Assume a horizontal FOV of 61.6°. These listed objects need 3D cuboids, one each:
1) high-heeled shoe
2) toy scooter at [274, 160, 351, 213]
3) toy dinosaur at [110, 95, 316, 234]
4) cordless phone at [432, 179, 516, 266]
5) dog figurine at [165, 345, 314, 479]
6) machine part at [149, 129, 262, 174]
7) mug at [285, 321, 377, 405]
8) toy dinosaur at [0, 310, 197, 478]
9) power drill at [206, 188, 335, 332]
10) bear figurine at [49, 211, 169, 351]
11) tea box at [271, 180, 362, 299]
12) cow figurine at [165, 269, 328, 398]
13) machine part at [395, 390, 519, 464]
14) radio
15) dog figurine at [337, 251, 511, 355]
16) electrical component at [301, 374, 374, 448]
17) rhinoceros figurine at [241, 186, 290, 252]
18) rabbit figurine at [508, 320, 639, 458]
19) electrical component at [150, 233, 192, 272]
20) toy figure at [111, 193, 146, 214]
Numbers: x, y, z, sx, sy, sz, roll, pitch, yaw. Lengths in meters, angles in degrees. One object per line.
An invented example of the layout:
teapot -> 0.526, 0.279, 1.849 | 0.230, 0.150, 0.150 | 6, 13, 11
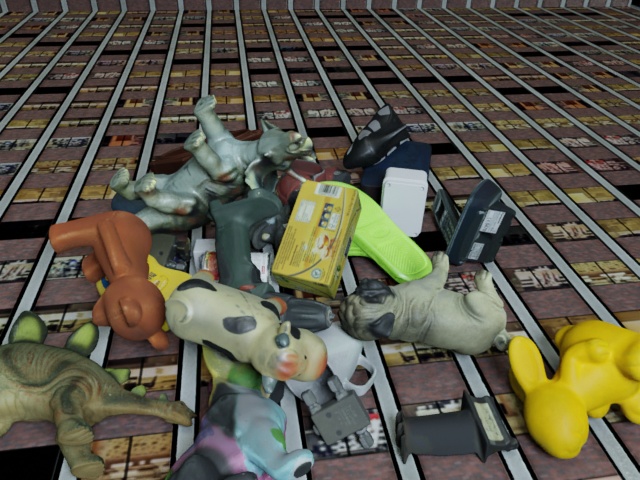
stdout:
high-heeled shoe -> 0.109, -0.208, 1.121 | 0.145, 0.086, 0.249 | -33, 13, 10
toy scooter -> -0.038, -0.115, 1.073 | 0.135, 0.075, 0.184 | 25, 38, 29
toy dinosaur -> -0.194, -0.085, 0.872 | 0.405, 0.192, 0.131 | -33, 42, 15
cordless phone -> 0.249, -0.058, 0.938 | 0.089, 0.146, 0.184 | 4, 36, -12
dog figurine -> -0.107, 0.209, 0.583 | 0.191, 0.108, 0.219 | -19, 35, -23
machine part -> -0.211, -0.150, 1.048 | 0.201, 0.087, 0.201 | 4, 29, 46
mug -> 0.022, 0.152, 0.689 | 0.110, 0.080, 0.107 | 14, 27, 25
toy dinosaur -> -0.381, 0.173, 0.628 | 0.472, 0.105, 0.199 | 7, 27, -8
power drill -> -0.090, 0.038, 0.739 | 0.232, 0.086, 0.207 | -12, 69, 20
bear figurine -> -0.271, 0.059, 0.708 | 0.132, 0.120, 0.196 | -20, 56, 3
tea box -> -0.002, -0.003, 0.855 | 0.098, 0.068, 0.169 | 14, 69, 16
cow figurine -> -0.082, 0.102, 0.602 | 0.195, 0.085, 0.127 | 21, 10, 8
machine part -> 0.154, 0.221, 0.632 | 0.139, 0.039, 0.084 | -4, 44, -12
radio -> 0.158, -0.131, 1.108 | 0.131, 0.073, 0.230 | 9, 37, 9
dog figurine -> 0.136, 0.108, 0.693 | 0.190, 0.121, 0.173 | -18, 32, -42
electrical component -> 0.022, 0.207, 0.624 | 0.063, 0.094, 0.021 | -30, 3, 5
rhinoceros figurine -> -0.101, -0.033, 0.962 | 0.112, 0.073, 0.190 | -7, 35, -23
rabbit figurine -> 0.302, 0.174, 0.645 | 0.163, 0.121, 0.173 | 29, 62, 37
electrical component -> -0.263, 0.019, 0.901 | 0.102, 0.045, 0.078 | 3, 63, 6
toy figure -> -0.307, -0.052, 0.986 | 0.155, 0.064, 0.058 | 17, 0, 14
